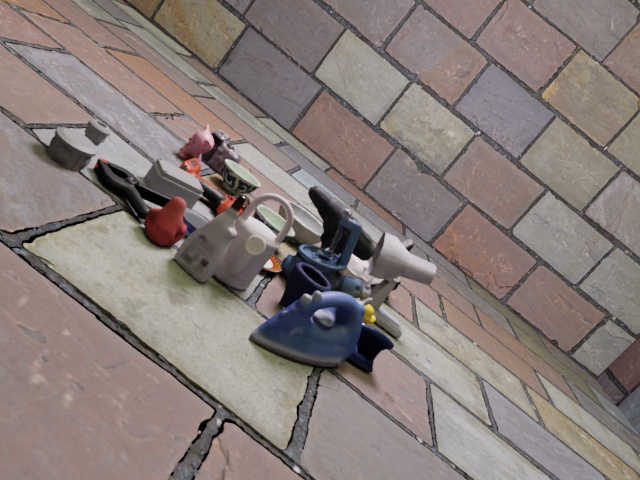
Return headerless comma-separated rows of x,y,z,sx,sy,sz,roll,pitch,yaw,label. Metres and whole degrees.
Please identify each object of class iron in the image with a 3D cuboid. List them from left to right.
-0.003,0.146,1.065,0.259,0.141,0.118,20,23,-53,iron

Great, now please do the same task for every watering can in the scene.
-0.125,-0.001,1.109,0.101,0.194,0.172,30,16,-33,watering can

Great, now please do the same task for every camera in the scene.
-0.296,-0.275,1.731,0.143,0.100,0.137,38,14,-3,camera

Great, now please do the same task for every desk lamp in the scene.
0.193,0.113,1.523,0.203,0.213,0.118,37,14,-7,desk lamp

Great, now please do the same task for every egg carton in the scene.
0.094,0.077,1.685,0.108,0.069,0.150,27,18,-40,egg carton

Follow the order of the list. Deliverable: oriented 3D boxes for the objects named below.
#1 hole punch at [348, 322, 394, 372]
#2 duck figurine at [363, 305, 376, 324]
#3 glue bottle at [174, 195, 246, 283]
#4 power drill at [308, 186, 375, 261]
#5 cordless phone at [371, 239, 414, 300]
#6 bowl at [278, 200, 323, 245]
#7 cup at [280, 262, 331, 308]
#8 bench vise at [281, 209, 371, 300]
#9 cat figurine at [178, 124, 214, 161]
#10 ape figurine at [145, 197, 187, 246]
0.089,0.206,1.217,0.109,0.091,0.101,34,14,-18,hole punch
0.082,0.178,1.300,0.105,0.086,0.077,29,17,-35,duck figurine
-0.185,-0.010,1.026,0.078,0.173,0.037,41,14,11,glue bottle
0.013,0.005,1.414,0.230,0.208,0.075,34,14,-19,power drill
0.223,0.079,1.767,0.094,0.185,0.147,35,14,-16,cordless phone
-0.061,-0.037,1.637,0.168,0.074,0.167,36,14,-10,bowl
-0.035,0.106,1.207,0.091,0.095,0.118,40,14,3,cup
0.045,0.046,1.343,0.208,0.219,0.121,33,15,-24,bench vise
-0.332,-0.269,1.587,0.067,0.117,0.127,34,15,-20,cat figurine
-0.276,-0.039,1.055,0.078,0.092,0.076,37,14,-9,ape figurine
